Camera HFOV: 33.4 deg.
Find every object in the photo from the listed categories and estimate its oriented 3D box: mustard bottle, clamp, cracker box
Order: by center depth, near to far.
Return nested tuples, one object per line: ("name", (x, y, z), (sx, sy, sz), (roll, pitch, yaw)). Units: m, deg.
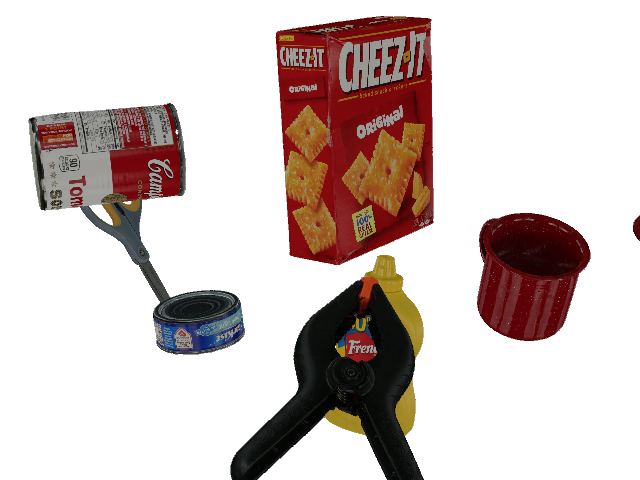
("clamp", (0.008, 0.097, 0.680), (0.120, 0.171, 0.039), (8, -42, -7))
("cracker box", (0.040, -0.101, 1.026), (0.072, 0.214, 0.163), (11, 21, 38))
("mustard bottle", (0.060, 0.110, 1.135), (0.096, 0.192, 0.058), (12, 14, 24))

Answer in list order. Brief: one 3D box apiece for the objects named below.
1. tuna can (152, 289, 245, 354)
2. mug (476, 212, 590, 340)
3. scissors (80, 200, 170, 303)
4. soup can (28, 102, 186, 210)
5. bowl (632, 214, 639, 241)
("tuna can", (-0.116, 0.077, 1.022), (0.086, 0.034, 0.086), (-5, 17, 2))
("mug", (0.179, 0.028, 0.959), (0.093, 0.081, 0.117), (-18, 44, -25))
("scissors", (-0.198, 0.000, 1.188), (0.016, 0.201, 0.096), (-27, 20, 35))
("soup can", (-0.153, -0.060, 0.763), (0.102, 0.068, 0.069), (-7, 2, -16))
("bowl", (0.417, 0.015, 1.149), (0.162, 0.055, 0.162), (-1, 25, 0))
